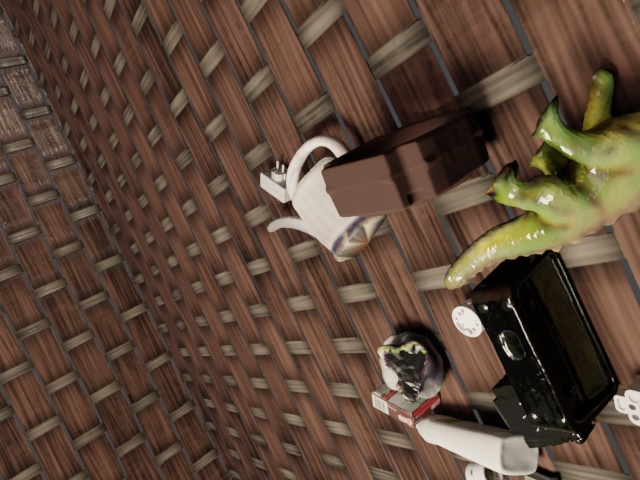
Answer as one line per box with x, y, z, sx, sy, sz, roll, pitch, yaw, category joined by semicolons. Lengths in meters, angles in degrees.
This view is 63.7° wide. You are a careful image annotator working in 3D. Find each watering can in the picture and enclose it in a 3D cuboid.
0.003;-0.051;1.020;0.226;0.105;0.340;52;143;15;watering can

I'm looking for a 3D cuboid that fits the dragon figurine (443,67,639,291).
0.328;-0.033;0.565;0.245;0.123;0.402;40;124;23;dragon figurine

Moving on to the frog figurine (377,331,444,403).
0.180;0.249;1.017;0.139;0.123;0.157;37;175;20;frog figurine
